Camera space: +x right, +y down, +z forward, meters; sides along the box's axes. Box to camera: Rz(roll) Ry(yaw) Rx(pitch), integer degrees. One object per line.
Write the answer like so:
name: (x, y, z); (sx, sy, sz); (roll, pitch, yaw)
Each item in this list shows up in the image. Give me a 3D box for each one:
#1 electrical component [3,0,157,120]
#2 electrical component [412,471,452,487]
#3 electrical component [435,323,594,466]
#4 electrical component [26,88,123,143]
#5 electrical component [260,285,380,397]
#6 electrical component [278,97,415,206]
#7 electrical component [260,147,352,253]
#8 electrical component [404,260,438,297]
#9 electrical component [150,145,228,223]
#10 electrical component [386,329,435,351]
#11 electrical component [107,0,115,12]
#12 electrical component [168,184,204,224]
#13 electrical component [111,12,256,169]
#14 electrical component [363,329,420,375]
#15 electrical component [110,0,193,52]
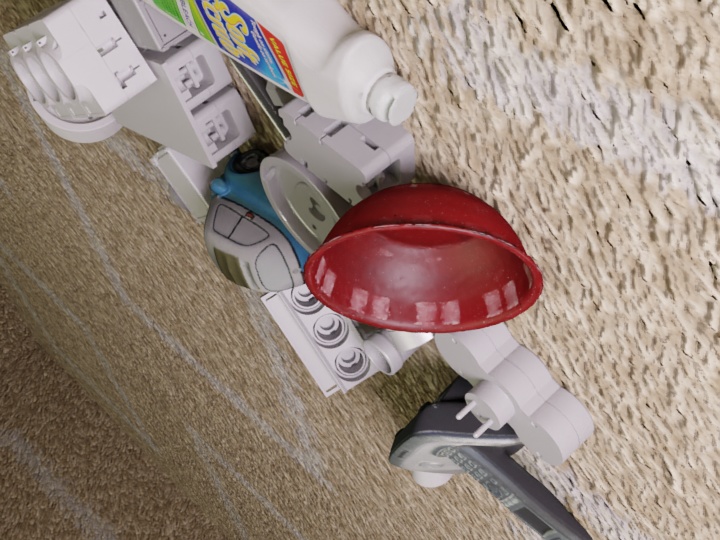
electrical component: (-0.248, -0.181, 0.927); (0.150, 0.062, 0.089); (11, 137, 60)
electrical component: (0.069, 0.184, 1.098); (0.044, 0.044, 0.065); (30, 146, 43)
electrical component: (0.107, 0.098, 0.829); (0.138, 0.074, 0.052); (47, 159, 11)
electrical component: (-0.289, -0.185, 1.125); (0.108, 0.108, 0.060); (49, 165, 5)
electrical component: (-0.033, 0.050, 1.045); (0.121, 0.079, 0.063); (58, 180, -18)
electrical component: (-0.006, -0.092, 0.768); (0.089, 0.056, 0.050); (40, 157, 26)
electrical component: (-0.021, -0.060, 0.844); (0.108, 0.060, 0.108); (42, 157, 22)
electrical component: (0.040, -0.007, 0.820); (0.047, 0.055, 0.055); (58, 158, -8)
electrical component: (-0.155, -0.102, 1.046); (0.096, 0.061, 0.062); (55, 158, -11)
electrical component: (0.042, 0.032, 0.880); (0.047, 0.055, 0.055); (58, 158, -10)
electrical component: (-0.238, -0.246, 0.975); (0.035, 0.061, 0.035); (42, 157, 22)
electrical component: (-0.159, -0.072, 1.128); (0.079, 0.044, 0.077); (57, 158, -17)
electrical component: (-0.179, -0.173, 0.978); (0.186, 0.060, 0.105); (27, 149, 47)
electrical component: (0.032, 0.065, 0.965); (0.040, 0.046, 0.040); (42, 157, 22)
electrical component: (-0.168, -0.231, 0.859); (0.061, 0.062, 0.096); (23, 145, 51)
